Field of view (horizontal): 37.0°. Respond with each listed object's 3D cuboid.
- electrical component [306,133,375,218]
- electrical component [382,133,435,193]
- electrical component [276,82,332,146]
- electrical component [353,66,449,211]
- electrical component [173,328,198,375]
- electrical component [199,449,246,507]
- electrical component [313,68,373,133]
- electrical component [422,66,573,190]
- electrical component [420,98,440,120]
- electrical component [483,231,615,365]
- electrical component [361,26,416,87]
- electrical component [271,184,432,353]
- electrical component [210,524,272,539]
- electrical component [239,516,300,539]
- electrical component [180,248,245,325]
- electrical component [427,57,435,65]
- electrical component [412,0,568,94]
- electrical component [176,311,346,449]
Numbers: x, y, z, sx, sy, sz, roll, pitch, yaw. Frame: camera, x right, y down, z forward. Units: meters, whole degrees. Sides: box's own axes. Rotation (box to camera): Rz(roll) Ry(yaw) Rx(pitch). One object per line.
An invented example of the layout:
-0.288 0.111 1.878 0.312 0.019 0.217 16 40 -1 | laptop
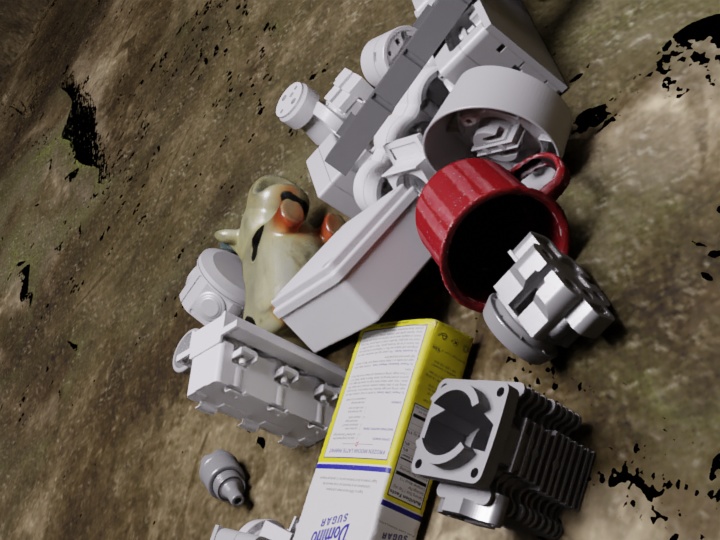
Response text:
-0.003 -0.098 0.978 0.076 0.047 0.065 -46 33 19 | electrical component
0.059 -0.074 0.842 0.042 0.081 0.064 -9 28 51 | electrical component
-0.051 -0.159 1.092 0.045 0.055 0.045 -35 39 34 | electrical component
0.036 -0.110 0.920 0.074 0.052 0.138 22 86 61 | electrical component
-0.141 0.086 1.008 0.045 0.055 0.045 -35 38 34 | electrical component
-0.113 0.179 0.907 0.035 0.035 0.061 -56 33 4 | electrical component
-0.013 -0.160 1.048 0.055 0.048 0.066 -49 31 2 | electrical component
0.102 -0.099 0.780 0.099 0.099 0.064 -4 55 54 | electrical component
0.074 -0.118 0.869 0.035 0.061 0.035 -36 38 34 | electrical component
0.116 0.023 0.687 0.057 0.058 0.078 -50 51 22 | electrical component
0.033 -0.196 1.005 0.047 0.055 0.055 2 65 60 | electrical component
0.000 0.000 0.827 0.108 0.056 0.109 -48 9 -32 | electrical component
-0.069 0.274 0.692 0.060 0.105 0.186 -7 58 53 | electrical component
-0.063 0.212 0.797 0.055 0.048 0.066 10 72 50 | electrical component
-0.127 0.021 1.023 0.051 0.080 0.080 -53 31 21 | electrical component
0.062 -0.177 0.959 0.065 0.044 0.044 -50 31 6 | electrical component
0.097 -0.187 0.869 0.062 0.089 0.150 -43 34 25 | electrical component
-0.073 0.090 0.842 0.079 0.121 0.063 -30 43 39 | electrical component
